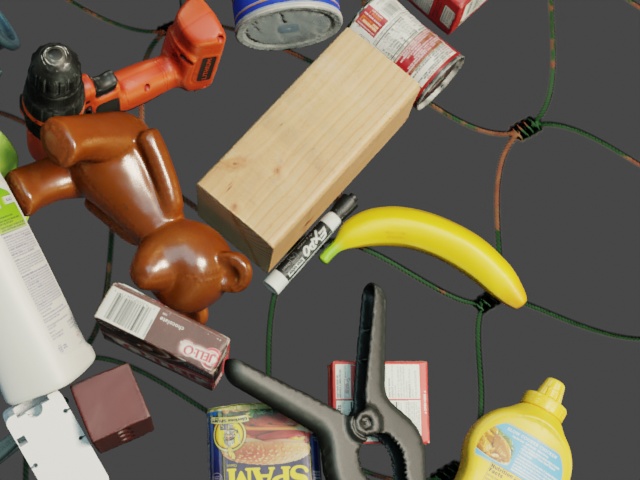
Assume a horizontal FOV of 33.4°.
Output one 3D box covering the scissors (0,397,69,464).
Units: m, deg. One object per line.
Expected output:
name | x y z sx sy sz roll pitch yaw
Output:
scissors | -0.314 0.193 0.908 0.096 0.016 0.201 34 73 5

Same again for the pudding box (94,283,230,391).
pudding box | -0.133 0.085 0.919 0.113 0.090 0.039 28 71 3

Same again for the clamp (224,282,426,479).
clamp | 0.036 0.148 0.906 0.164 0.036 0.210 -34 90 -27

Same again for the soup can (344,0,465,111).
soup can | 0.080 -0.184 1.030 0.102 0.068 0.068 43 74 8

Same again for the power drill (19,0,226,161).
power drill | -0.177 -0.148 0.944 0.187 0.185 0.057 -30 82 -23

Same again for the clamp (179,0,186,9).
clamp | -0.150 -0.293 1.054 0.120 0.039 0.171 25 67 -7

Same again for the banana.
banana | 0.101 0.010 0.994 0.198 0.037 0.069 13 91 0

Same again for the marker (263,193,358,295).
marker | -0.007 0.001 0.992 0.020 0.020 0.121 40 74 7

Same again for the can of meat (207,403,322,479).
can of meat | -0.048 0.185 0.916 0.102 0.057 0.084 -1 71 -7

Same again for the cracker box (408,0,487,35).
cracker box | 0.111 -0.334 1.076 0.214 0.072 0.164 43 73 9

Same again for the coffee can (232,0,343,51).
coffee can | -0.039 -0.265 1.018 0.102 0.103 0.140 -7 79 -8

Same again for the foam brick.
foam brick | -0.174 0.143 0.904 0.053 0.078 0.051 -22 75 -12

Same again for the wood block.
wood block | -0.011 -0.082 0.979 0.090 0.091 0.206 40 74 6

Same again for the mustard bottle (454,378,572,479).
mustard bottle | 0.164 0.205 0.928 0.096 0.058 0.191 31 73 2

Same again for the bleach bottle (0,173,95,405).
bleach bottle | -0.269 0.004 0.882 0.068 0.102 0.251 -20 97 5

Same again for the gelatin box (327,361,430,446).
gelatin box | 0.051 0.146 0.950 0.089 0.030 0.073 1 75 -6
